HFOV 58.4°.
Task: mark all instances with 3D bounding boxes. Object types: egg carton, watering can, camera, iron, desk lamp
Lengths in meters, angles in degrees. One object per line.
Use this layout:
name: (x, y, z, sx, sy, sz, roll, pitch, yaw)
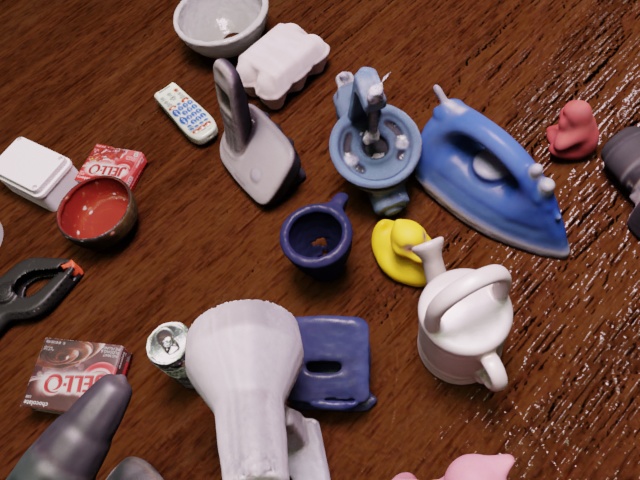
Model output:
egg carton: (-0.062, -0.287, 0.935, 0.107, 0.069, 0.150, 36, 72, 25)
watering can: (0.151, 0.077, 0.622, 0.101, 0.194, 0.172, -42, 63, -14)
camera: (0.441, -0.092, 0.726, 0.143, 0.101, 0.136, -26, 60, -6)
iron: (0.228, -0.092, 0.736, 0.119, 0.142, 0.257, -39, 62, -13)
desk lamp: (-0.055, 0.190, 0.580, 0.118, 0.214, 0.203, -16, 59, 0)

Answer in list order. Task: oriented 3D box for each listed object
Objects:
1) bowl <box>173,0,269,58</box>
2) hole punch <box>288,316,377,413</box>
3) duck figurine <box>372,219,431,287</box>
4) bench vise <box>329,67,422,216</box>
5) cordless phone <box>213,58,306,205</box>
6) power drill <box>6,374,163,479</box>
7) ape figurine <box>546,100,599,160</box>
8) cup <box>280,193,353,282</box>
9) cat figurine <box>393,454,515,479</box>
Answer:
bowl: (-0.164, -0.371, 0.996, 0.167, 0.075, 0.167, -4, 60, 7)
hole punch: (0.010, 0.145, 0.666, 0.108, 0.091, 0.101, -2, 60, 8)
duck figurine: (0.109, 0.003, 0.733, 0.077, 0.086, 0.104, -39, 62, -13)
bench vise: (0.050, -0.158, 0.756, 0.121, 0.220, 0.207, -34, 61, -10)
cordless phone: (-0.096, -0.150, 0.795, 0.094, 0.185, 0.147, -38, 62, -12)
power drill: (-0.239, 0.255, 0.576, 0.075, 0.209, 0.230, 29, 69, 23)
ape figurine: (0.346, -0.156, 0.782, 0.076, 0.092, 0.078, 36, 72, 25)
cup: (0.007, 0.003, 0.745, 0.091, 0.095, 0.118, 23, 67, 21)
cat figurine: (0.132, 0.253, 0.570, 0.127, 0.118, 0.067, -10, 60, 3)
